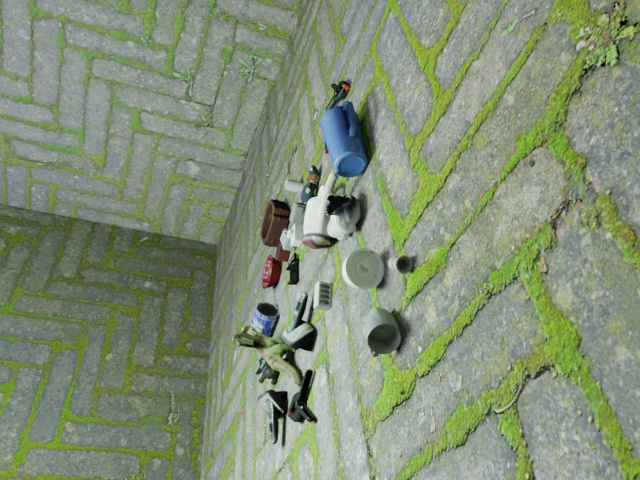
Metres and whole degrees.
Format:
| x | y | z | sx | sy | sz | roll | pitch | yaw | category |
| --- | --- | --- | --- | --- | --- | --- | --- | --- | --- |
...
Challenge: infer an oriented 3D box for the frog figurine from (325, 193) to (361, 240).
| x | y | z | sx | sy | sz | roll | pitch | yaw | category |
| --- | --- | --- | --- | --- | --- | --- | --- | --- | --- |
| 0.076 | -0.061 | 1.613 | 0.140 | 0.123 | 0.156 | -120 | 8 | -53 | frog figurine |

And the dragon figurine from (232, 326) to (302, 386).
| x | y | z | sx | sy | sz | roll | pitch | yaw | category |
| --- | --- | --- | --- | --- | --- | --- | --- | --- | --- |
| -0.210 | 0.410 | 1.898 | 0.413 | 0.242 | 0.122 | -145 | 73 | -72 | dragon figurine |

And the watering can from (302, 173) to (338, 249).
| x | y | z | sx | sy | sz | roll | pitch | yaw | category |
| --- | --- | --- | --- | --- | --- | --- | --- | --- | --- |
| 0.005 | -0.088 | 1.750 | 0.343 | 0.104 | 0.227 | 122 | 156 | -75 | watering can |
